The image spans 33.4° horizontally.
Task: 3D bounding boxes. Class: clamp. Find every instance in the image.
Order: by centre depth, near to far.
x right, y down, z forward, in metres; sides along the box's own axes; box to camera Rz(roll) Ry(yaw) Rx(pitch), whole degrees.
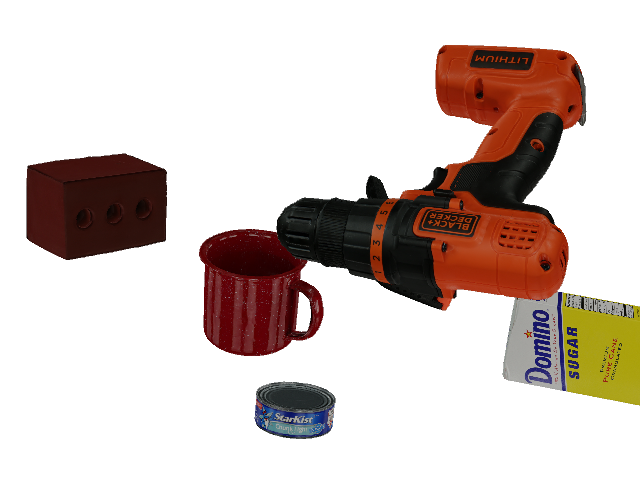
[{"bbox_3d":[0.065,0.007,1.221,0.164,0.036,0.210,-18,51,-36],"label":"clamp"}]

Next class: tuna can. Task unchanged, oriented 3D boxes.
[{"bbox_3d":[-0.028,0.182,1.146,0.086,0.034,0.086,5,12,-1],"label":"tuna can"}]

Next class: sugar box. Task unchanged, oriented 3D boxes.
[{"bbox_3d":[0.273,0.106,1.048,0.176,0.093,0.048,8,22,8],"label":"sugar box"}]

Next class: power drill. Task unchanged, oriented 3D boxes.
[{"bbox_3d":[0.082,-0.046,0.685,0.185,0.187,0.057,10,-37,24],"label":"power drill"}]

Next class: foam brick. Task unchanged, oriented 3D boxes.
[{"bbox_3d":[-0.148,-0.024,0.707,0.078,0.053,0.051,-13,25,-39],"label":"foam brick"}]

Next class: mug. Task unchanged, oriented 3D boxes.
[{"bbox_3d":[-0.049,0.050,0.919,0.117,0.081,0.093,17,29,24],"label":"mug"}]
